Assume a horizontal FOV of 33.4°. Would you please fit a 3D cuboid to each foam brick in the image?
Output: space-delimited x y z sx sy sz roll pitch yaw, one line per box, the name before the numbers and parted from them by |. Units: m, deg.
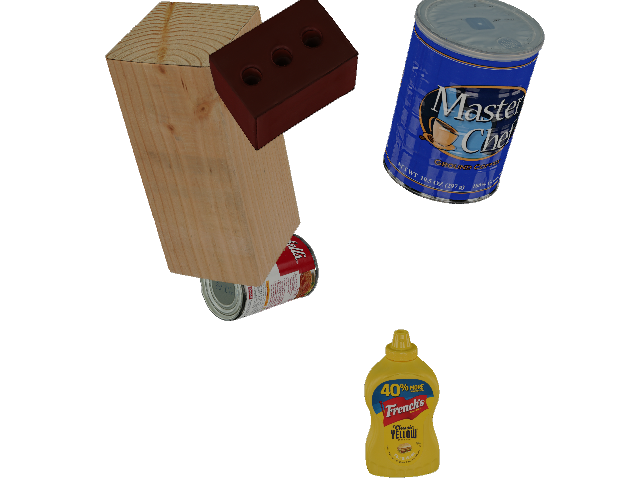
foam brick | -0.023 -0.104 0.663 0.078 0.053 0.051 -34 -13 -9

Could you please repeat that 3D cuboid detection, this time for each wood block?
wood block | -0.087 -0.074 0.846 0.090 0.206 0.090 8 42 22

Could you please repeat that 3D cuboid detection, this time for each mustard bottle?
mustard bottle | 0.105 0.208 1.376 0.096 0.192 0.058 -2 14 0

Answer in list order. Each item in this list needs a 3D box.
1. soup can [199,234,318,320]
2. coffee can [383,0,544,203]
soup can | -0.062 0.036 1.065 0.102 0.068 0.069 -17 11 -43
coffee can | 0.114 -0.116 0.874 0.102 0.140 0.103 7 37 -5
